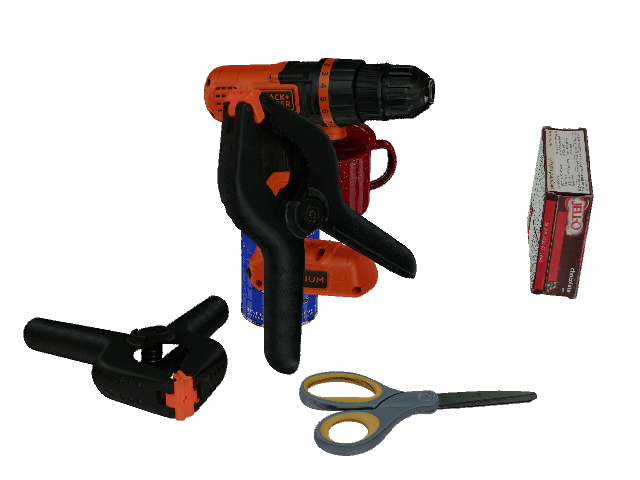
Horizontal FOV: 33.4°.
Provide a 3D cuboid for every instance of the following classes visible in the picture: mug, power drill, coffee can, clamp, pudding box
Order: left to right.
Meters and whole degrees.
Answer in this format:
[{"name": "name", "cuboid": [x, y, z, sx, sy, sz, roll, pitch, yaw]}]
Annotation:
[{"name": "clamp", "cuboid": [-0.116, 0.080, 0.787, 0.164, 0.036, 0.210, -9, 14, -26]}, {"name": "coffee can", "cuboid": [-0.052, 0.029, 1.378, 0.103, 0.140, 0.103, 1, 25, -1]}, {"name": "clamp", "cuboid": [-0.019, -0.007, 0.642, 0.120, 0.171, 0.039, -48, 26, -27]}, {"name": "power drill", "cuboid": [0.003, -0.051, 0.846, 0.185, 0.188, 0.057, 3, 19, 22]}, {"name": "mug", "cuboid": [0.021, -0.072, 1.087, 0.117, 0.081, 0.093, -11, 38, -13]}, {"name": "pudding box", "cuboid": [0.182, -0.024, 0.813, 0.039, 0.090, 0.113, 5, 32, 5]}]

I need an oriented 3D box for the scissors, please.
[{"name": "scissors", "cuboid": [0.079, 0.148, 0.889, 0.202, 0.016, 0.096, 7, 38, 6]}]
